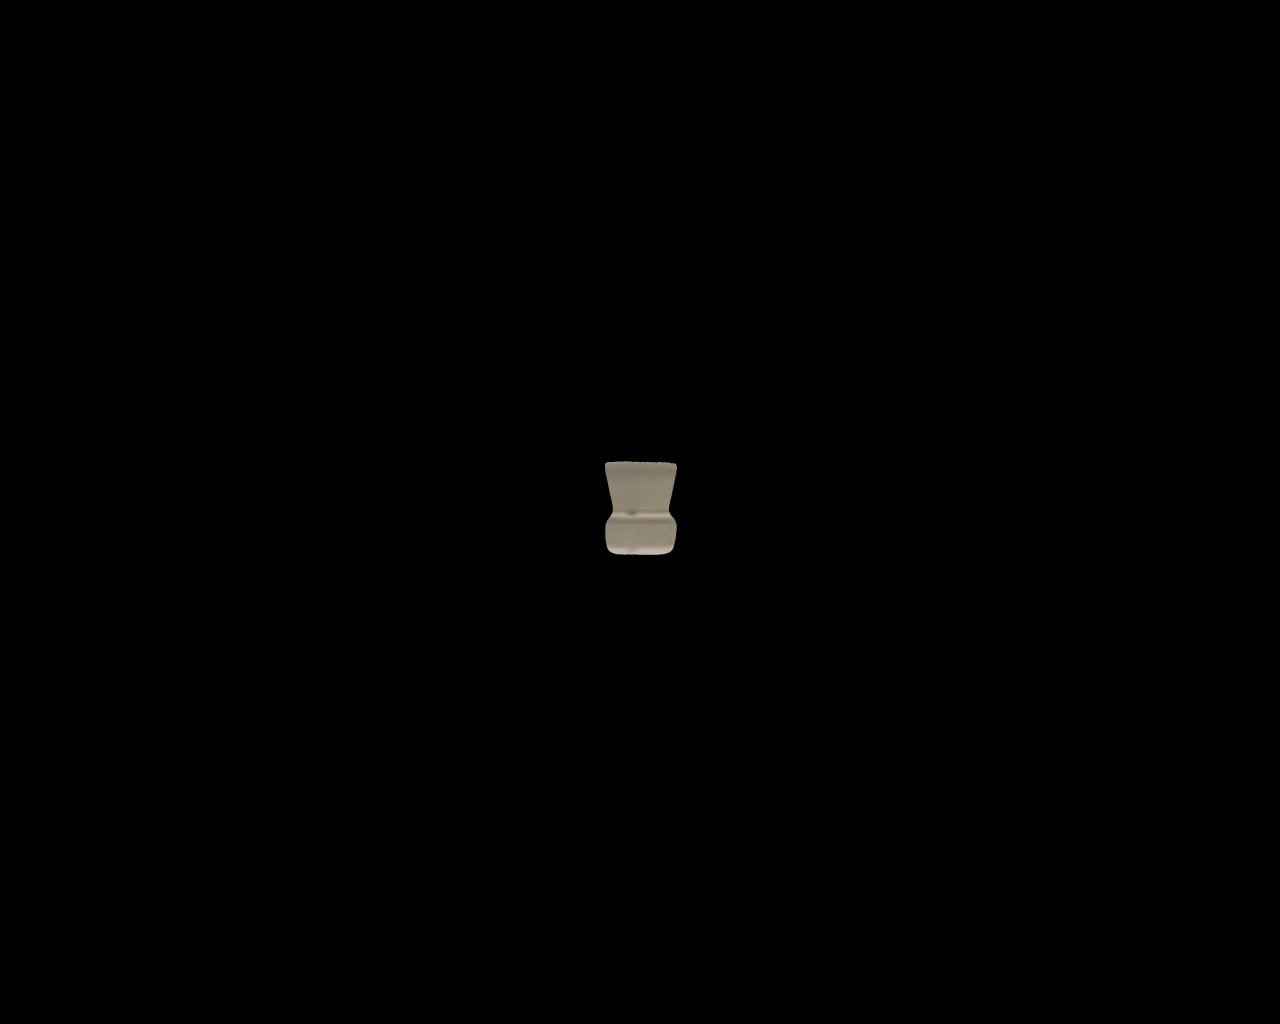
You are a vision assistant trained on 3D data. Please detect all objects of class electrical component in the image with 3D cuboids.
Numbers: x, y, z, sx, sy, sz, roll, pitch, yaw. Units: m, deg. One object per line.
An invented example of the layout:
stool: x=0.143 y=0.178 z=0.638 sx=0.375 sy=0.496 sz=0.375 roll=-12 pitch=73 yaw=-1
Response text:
electrical component: x=0.001 y=-0.003 z=0.650 sx=0.045 sy=0.055 sz=0.045 roll=0 pitch=0 yaw=0
